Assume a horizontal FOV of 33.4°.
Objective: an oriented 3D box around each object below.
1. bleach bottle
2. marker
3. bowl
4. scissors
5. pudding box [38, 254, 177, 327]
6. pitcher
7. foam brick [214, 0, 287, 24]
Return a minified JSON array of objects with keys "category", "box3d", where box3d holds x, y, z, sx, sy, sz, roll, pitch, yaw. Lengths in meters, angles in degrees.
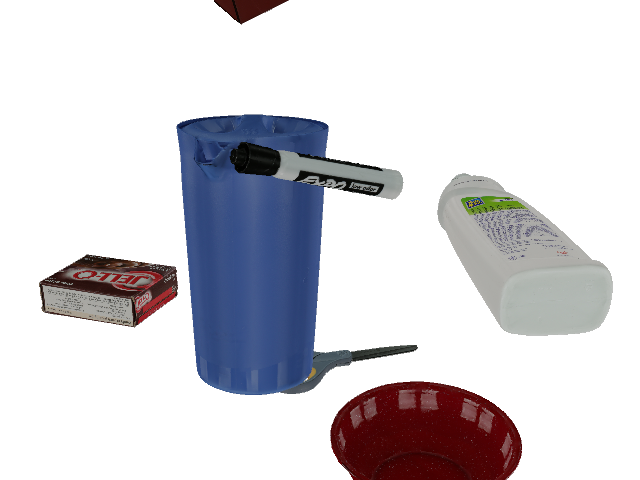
[{"category":"bleach bottle","box3d":[0.175,-0.002,0.995,0.102,0.068,0.251,-2,26,-9]},{"category":"marker","box3d":[-0.001,-0.042,0.651,0.120,0.020,0.020,8,-5,-35]},{"category":"bowl","box3d":[0.089,0.188,0.914,0.162,0.055,0.162,0,28,0]},{"category":"scissors","box3d":[0.021,0.143,1.208,0.201,0.016,0.096,1,25,-8]},{"category":"pudding box","box3d":[-0.217,0.051,1.099,0.114,0.039,0.090,5,19,21]},{"category":"pitcher","box3d":[-0.055,0.007,0.971,0.149,0.243,0.145,-5,16,-20]},{"category":"foam brick","box3d":[-0.057,-0.238,0.942,0.078,0.051,0.053,-31,47,-15]}]
